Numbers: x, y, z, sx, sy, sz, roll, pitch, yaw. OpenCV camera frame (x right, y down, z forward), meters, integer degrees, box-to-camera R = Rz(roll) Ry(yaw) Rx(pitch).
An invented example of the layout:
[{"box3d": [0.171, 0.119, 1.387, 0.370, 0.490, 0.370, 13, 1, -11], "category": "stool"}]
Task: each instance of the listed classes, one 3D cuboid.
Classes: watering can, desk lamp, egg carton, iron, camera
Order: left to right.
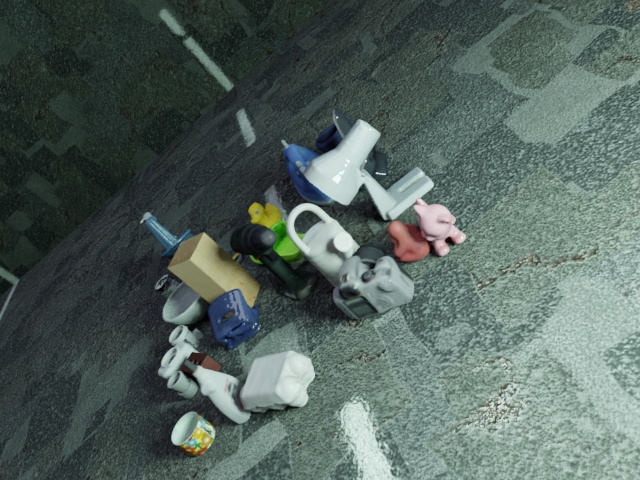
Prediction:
[{"box3d": [-0.081, 0.269, 1.077, 0.150, 0.070, 0.107, -21, 36, 36], "category": "egg carton"}, {"box3d": [-0.039, -0.191, 1.558, 0.118, 0.142, 0.257, -41, 29, 6], "category": "iron"}, {"box3d": [0.012, 0.002, 1.181, 0.172, 0.194, 0.101, -14, 40, 42], "category": "watering can"}, {"box3d": [0.099, -0.142, 1.240, 0.203, 0.214, 0.117, -40, 29, 8], "category": "desk lamp"}, {"box3d": [0.096, 0.062, 1.091, 0.142, 0.101, 0.137, -23, 35, 33], "category": "camera"}]

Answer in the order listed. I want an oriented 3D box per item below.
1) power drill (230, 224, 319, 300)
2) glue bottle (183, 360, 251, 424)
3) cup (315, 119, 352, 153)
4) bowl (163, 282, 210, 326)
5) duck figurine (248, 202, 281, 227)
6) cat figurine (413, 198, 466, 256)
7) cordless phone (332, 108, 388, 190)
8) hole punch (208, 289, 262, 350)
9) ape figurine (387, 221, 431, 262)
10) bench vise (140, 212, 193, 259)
[{"box3d": [-0.103, 0.039, 1.264, 0.076, 0.209, 0.228, -54, 30, -17], "category": "power drill"}, {"box3d": [-0.199, 0.281, 1.103, 0.037, 0.173, 0.078, -33, 30, 19], "category": "glue bottle"}, {"box3d": [0.058, -0.270, 1.588, 0.118, 0.095, 0.091, -41, 29, 5], "category": "cup"}, {"box3d": [-0.337, 0.169, 1.532, 0.167, 0.075, 0.167, -31, 31, 22], "category": "bowl"}, {"box3d": [-0.162, -0.071, 1.615, 0.077, 0.086, 0.104, -21, 36, 36], "category": "duck figurine"}, {"box3d": [0.210, -0.037, 1.059, 0.067, 0.118, 0.127, -37, 29, 12], "category": "cat figurine"}, {"box3d": [0.080, -0.226, 1.406, 0.094, 0.185, 0.147, -32, 31, 20], "category": "cordless phone"}, {"box3d": [-0.201, 0.181, 1.324, 0.108, 0.091, 0.101, -35, 30, 17], "category": "hole punch"}, {"box3d": [0.164, -0.004, 1.102, 0.078, 0.092, 0.076, -51, 29, -13], "category": "ape figurine"}, {"box3d": [-0.435, 0.004, 1.724, 0.121, 0.220, 0.206, -51, 29, -13], "category": "bench vise"}]
